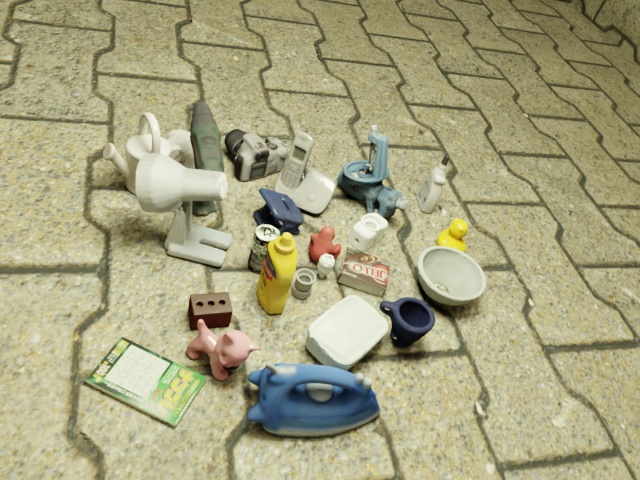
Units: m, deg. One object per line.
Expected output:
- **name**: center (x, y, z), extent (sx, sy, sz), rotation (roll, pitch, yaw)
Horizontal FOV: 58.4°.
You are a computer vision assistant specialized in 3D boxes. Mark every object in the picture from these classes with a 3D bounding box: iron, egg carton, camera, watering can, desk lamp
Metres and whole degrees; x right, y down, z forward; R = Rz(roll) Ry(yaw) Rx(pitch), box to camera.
- **iron**: center (0.005, 0.266, 1.016), extent (0.259, 0.141, 0.118), rotation (6, 44, -14)
- **egg carton**: center (-0.330, -0.216, 1.435), extent (0.150, 0.069, 0.107), rotation (21, 43, 2)
- **camera**: center (-0.175, -0.240, 1.492), extent (0.143, 0.101, 0.136), rotation (-22, 56, -35)
- **watering can**: center (-0.396, -0.197, 1.300), extent (0.100, 0.194, 0.173), rotation (37, 46, 18)
- **desk lamp**: center (-0.279, -0.070, 1.201), extent (0.203, 0.213, 0.118), rotation (15, 43, -5)

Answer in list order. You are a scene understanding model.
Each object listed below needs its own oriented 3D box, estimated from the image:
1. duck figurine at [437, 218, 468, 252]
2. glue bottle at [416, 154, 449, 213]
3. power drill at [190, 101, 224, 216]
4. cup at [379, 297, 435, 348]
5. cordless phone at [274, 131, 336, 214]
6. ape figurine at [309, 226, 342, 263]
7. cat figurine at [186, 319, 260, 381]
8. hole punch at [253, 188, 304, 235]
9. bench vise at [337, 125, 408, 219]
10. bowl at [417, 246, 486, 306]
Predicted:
- **duck figurine**: center (0.346, -0.010, 1.459), extent (0.077, 0.086, 0.104), rotation (16, 43, -4)
- **glue bottle**: center (0.308, -0.157, 1.530), extent (0.037, 0.173, 0.078), rotation (5, 45, -14)
- **power drill**: center (-0.268, -0.172, 1.311), extent (0.076, 0.208, 0.229), rotation (-3, 47, -22)
- **cup**: center (0.171, 0.177, 1.200), extent (0.117, 0.095, 0.092), rotation (22, 43, 2)
- **cordless phone**: center (-0.025, -0.166, 1.410), extent (0.147, 0.185, 0.094), rotation (25, 43, 6)
- **ape figurine**: center (0.012, 0.005, 1.319), extent (0.077, 0.092, 0.076), rotation (36, 46, 17)
- **cat figurine**: center (-0.176, 0.191, 1.044), extent (0.127, 0.118, 0.067), rotation (33, 45, 14)
- **hole punch**: center (-0.095, -0.071, 1.358), extent (0.101, 0.091, 0.108), rotation (-12, 51, -29)
- **bench vise**: center (0.154, -0.171, 1.454), extent (0.207, 0.220, 0.122), rotation (30, 44, 11)
- **bowl**: center (0.297, 0.096, 1.342), extent (0.167, 0.075, 0.167), rotation (10, 44, -10)
